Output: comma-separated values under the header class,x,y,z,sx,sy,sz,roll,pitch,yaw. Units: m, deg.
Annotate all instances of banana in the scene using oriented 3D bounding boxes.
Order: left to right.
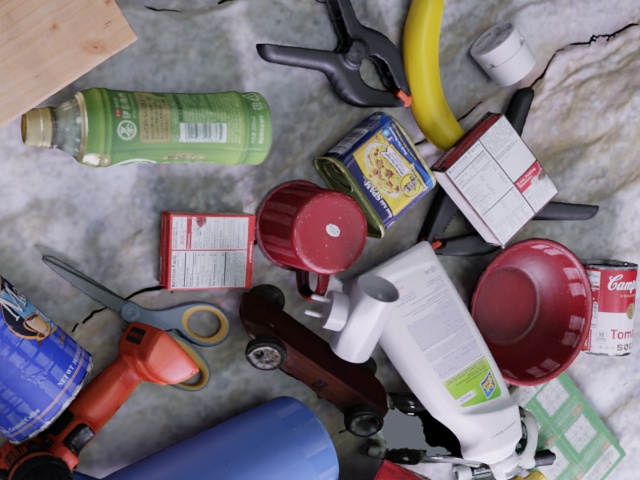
class,x,y,z,sx,sy,sz,roll,pitch,yaw
banana,0.118,-0.170,1.103,0.069,0.037,0.198,-21,101,-20

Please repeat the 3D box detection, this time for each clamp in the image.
class,x,y,z,sx,sy,sz,roll,pitch,yaw
clamp,0.029,-0.196,1.059,0.171,0.039,0.120,28,90,-29
clamp,0.187,-0.056,1.147,0.209,0.036,0.164,-28,98,-15

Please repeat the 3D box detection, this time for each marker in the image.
class,x,y,z,sx,sy,sz,roll,pitch,yaw
marker,0.207,0.251,1.190,0.121,0.020,0.020,-7,99,-14

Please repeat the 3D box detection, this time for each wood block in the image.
class,x,y,z,sx,sy,sz,roll,pitch,yaw
wood block,-0.271,-0.151,0.897,0.206,0.091,0.090,-37,109,-16

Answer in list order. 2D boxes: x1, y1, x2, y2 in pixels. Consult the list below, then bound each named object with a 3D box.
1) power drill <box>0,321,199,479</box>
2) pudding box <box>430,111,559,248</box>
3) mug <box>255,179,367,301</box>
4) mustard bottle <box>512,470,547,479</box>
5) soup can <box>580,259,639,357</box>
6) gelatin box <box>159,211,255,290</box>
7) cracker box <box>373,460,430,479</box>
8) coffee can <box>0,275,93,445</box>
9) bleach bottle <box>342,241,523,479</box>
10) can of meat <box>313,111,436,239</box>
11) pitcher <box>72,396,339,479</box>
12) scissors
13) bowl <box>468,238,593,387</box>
class,x,y,z,sx,sy,sz,roll,pitch,yaw
power drill,-0.193,0.156,0.917,0.187,0.185,0.057,-44,110,-17
pudding box,0.180,-0.062,1.098,0.090,0.039,0.113,-43,109,-7
mug,-0.007,0.001,1.040,0.093,0.082,0.117,1,95,-25
mustard bottle,0.182,0.327,1.175,0.191,0.058,0.096,-43,112,-14
soup can,0.321,0.076,1.207,0.068,0.069,0.102,0,97,-25
gelatin box,-0.109,0.010,1.023,0.089,0.030,0.073,0,97,-25
cracker box,0.049,0.328,1.056,0.072,0.164,0.213,30,84,19
coffee can,-0.280,0.092,0.912,0.102,0.103,0.140,-48,112,-13
bleach bottle,0.126,0.132,1.084,0.102,0.068,0.251,-28,88,-20
can of meat,0.057,-0.067,1.076,0.083,0.058,0.102,-41,110,-17
pitcher,-0.097,0.248,0.979,0.242,0.145,0.149,-24,110,-33
scissors,-0.162,0.059,1.012,0.096,0.016,0.201,-44,111,-16
bowl,0.218,0.075,1.166,0.161,0.055,0.162,-3,97,-24
